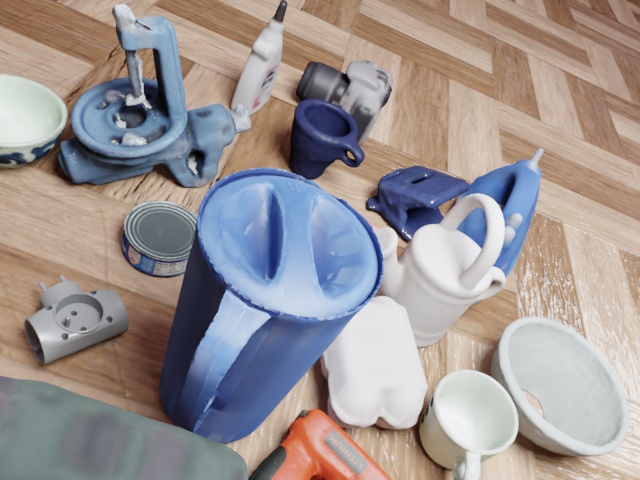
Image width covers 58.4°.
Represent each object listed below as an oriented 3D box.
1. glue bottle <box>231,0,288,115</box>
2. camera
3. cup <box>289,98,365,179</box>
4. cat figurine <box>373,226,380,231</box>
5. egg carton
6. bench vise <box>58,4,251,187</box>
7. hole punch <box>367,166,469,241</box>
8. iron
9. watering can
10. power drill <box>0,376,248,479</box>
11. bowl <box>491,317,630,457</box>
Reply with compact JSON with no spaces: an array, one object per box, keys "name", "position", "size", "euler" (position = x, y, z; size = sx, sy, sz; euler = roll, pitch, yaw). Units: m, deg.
[{"name":"glue bottle","position":[-0.078,-0.260,0.813],"size":[0.037,0.173,0.078],"euler":[30,43,1]},{"name":"camera","position":[0.041,-0.245,0.916],"size":[0.137,0.100,0.143],"euler":[25,43,-5]},{"name":"cup","position":[0.005,-0.122,0.786],"size":[0.117,0.095,0.092],"euler":[44,45,15]},{"name":"cat figurine","position":[0.006,0.002,0.654],"size":[0.128,0.117,0.067],"euler":[19,44,-11]},{"name":"egg carton","position":[0.049,0.124,0.599],"size":[0.107,0.069,0.150],"euler":[7,47,-22]},{"name":"bench vise","position":[-0.175,-0.158,0.633],"size":[0.121,0.219,0.208],"euler":[46,46,17]},{"name":"hole punch","position":[0.138,-0.066,0.807],"size":[0.109,0.091,0.101],"euler":[-27,66,-42]},{"name":"iron","position":[0.251,-0.025,0.792],"size":[0.118,0.141,0.259],"euler":[32,43,2]},{"name":"watering can","position":[0.134,0.030,0.640],"size":[0.173,0.194,0.100],"euler":[-7,54,-33]},{"name":"power drill","position":[-0.169,0.157,0.351],"size":[0.230,0.208,0.075],"euler":[15,45,-15]},{"name":"bowl","position":[0.260,0.176,0.659],"size":[0.168,0.074,0.167],"euler":[15,45,-15]}]
